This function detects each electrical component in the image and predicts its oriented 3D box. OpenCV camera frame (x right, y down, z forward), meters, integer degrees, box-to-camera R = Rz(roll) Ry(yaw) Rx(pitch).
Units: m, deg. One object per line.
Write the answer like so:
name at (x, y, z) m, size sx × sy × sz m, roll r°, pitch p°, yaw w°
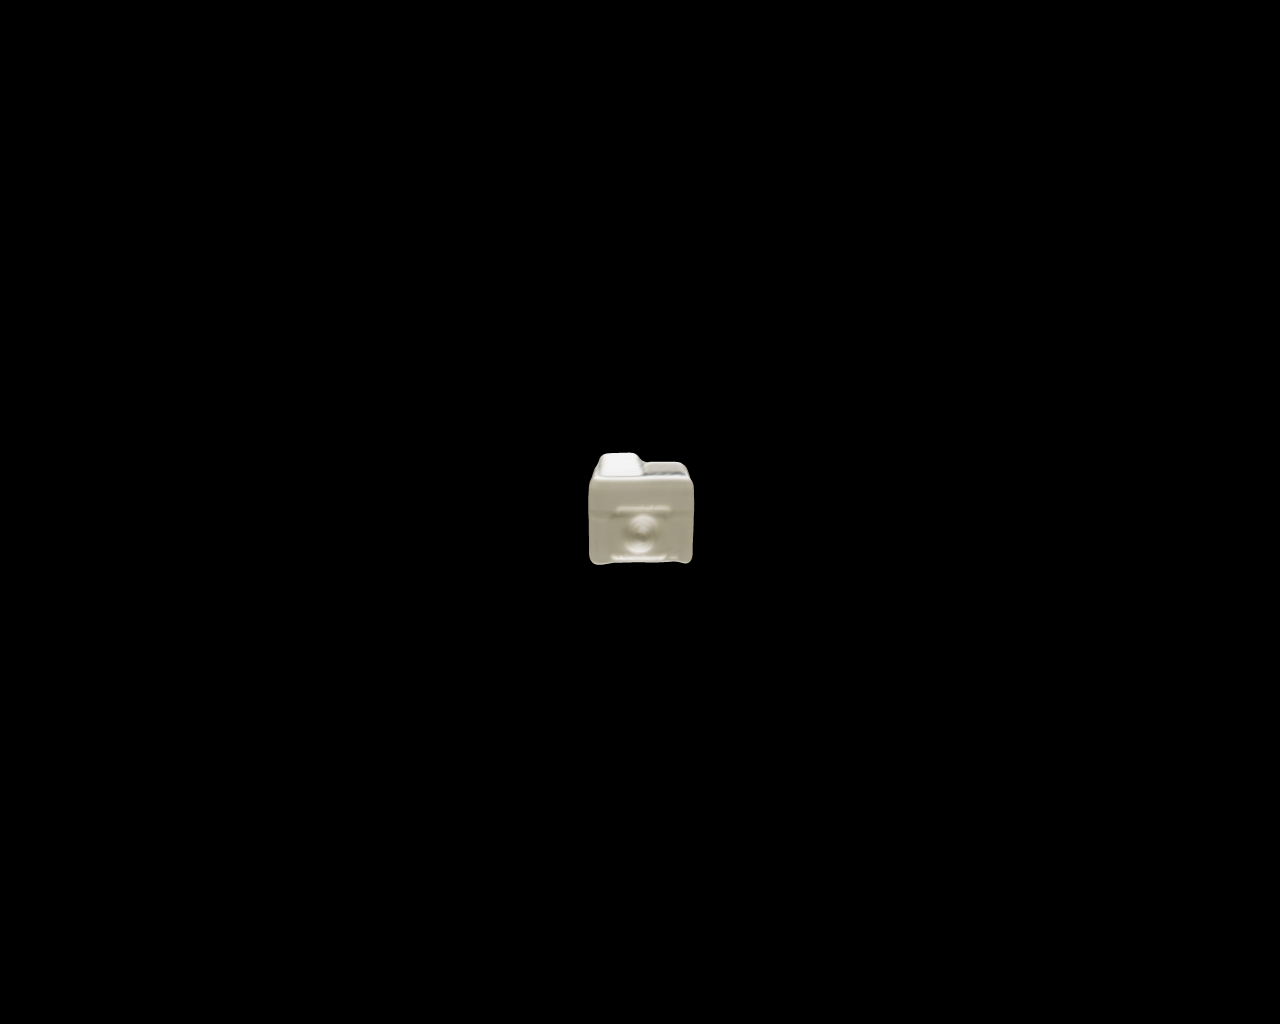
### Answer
electrical component at (0.001, -0.003, 0.650) m, size 0.062 × 0.061 × 0.096 m, roll 0°, pitch 9°, yaw 0°
